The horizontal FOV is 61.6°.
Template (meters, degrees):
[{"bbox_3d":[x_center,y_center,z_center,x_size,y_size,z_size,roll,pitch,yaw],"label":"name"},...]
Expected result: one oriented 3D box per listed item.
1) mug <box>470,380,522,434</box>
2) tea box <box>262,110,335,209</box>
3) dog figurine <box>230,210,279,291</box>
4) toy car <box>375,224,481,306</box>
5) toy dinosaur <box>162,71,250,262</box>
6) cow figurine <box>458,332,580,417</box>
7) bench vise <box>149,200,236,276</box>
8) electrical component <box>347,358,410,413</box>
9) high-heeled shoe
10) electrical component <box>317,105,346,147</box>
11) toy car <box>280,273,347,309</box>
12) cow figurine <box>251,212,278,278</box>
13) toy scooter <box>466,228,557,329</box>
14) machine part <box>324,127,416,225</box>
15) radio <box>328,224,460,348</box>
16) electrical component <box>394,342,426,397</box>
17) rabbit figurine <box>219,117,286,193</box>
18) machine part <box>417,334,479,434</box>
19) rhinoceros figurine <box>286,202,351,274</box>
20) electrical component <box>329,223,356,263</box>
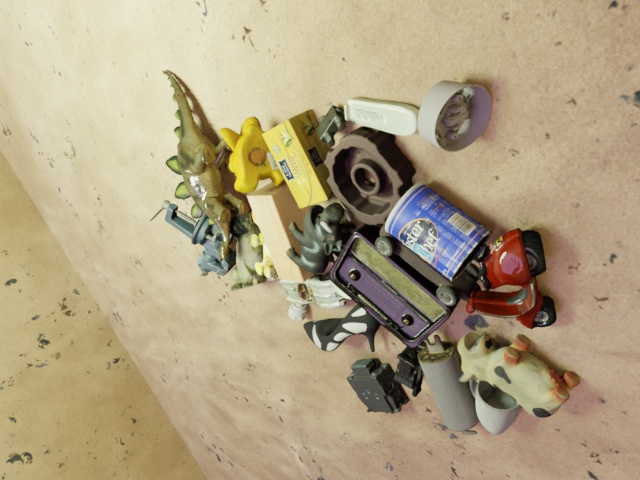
[{"bbox_3d":[0.325,0.310,1.016,0.110,0.081,0.107,33,143,42],"label":"mug"},{"bbox_3d":[-0.029,-0.156,1.052,0.098,0.068,0.169,-16,106,52],"label":"tea box"},{"bbox_3d":[-0.183,0.022,1.357,0.172,0.121,0.190,-21,83,56],"label":"dog figurine"},{"bbox_3d":[0.189,0.038,0.945,0.202,0.089,0.053,40,141,17],"label":"toy car"},{"bbox_3d":[-0.283,-0.180,1.261,0.199,0.105,0.470,-6,95,45],"label":"toy dinosaur"},{"bbox_3d":[0.330,0.232,0.943,0.195,0.085,0.127,36,130,22],"label":"cow figurine"},{"bbox_3d":[-0.319,-0.018,1.420,0.241,0.129,0.223,31,133,2],"label":"bench vise"},{"bbox_3d":[0.130,0.342,1.272,0.115,0.058,0.134,-25,98,51],"label":"electrical component"},{"bbox_3d":[0.038,0.178,1.232,0.249,0.086,0.145,7,119,40],"label":"high-heeled shoe"},{"bbox_3d":[0.020,-0.209,0.965,0.063,0.021,0.094,-55,30,28],"label":"electrical component"},{"bbox_3d":[-0.016,0.116,1.259,0.202,0.056,0.073,1,118,48],"label":"toy car"},{"bbox_3d":[-0.106,-0.002,1.252,0.068,0.098,0.167,2,101,54],"label":"cow figurine"},{"bbox_3d":[0.289,0.068,0.844,0.135,0.075,0.183,-9,118,24],"label":"toy scooter"},{"bbox_3d":[0.090,-0.114,0.964,0.180,0.056,0.179,29,138,30],"label":"machine part"},{"bbox_3d":[0.135,0.086,1.017,0.230,0.073,0.131,41,124,11],"label":"radio"},{"bbox_3d":[0.196,0.273,1.134,0.048,0.075,0.119,27,138,31],"label":"electrical component"},{"bbox_3d":[-0.153,-0.172,1.144,0.162,0.122,0.173,64,164,-3],"label":"rabbit figurine"},{"bbox_3d":[0.259,0.292,1.074,0.079,0.079,0.243,-4,115,49],"label":"machine part"},{"bbox_3d":[-0.002,-0.003,1.066,0.112,0.073,0.190,46,142,22],"label":"rhinoceros figurine"},{"bbox_3d":[0.043,0.010,1.120,0.102,0.045,0.078,-7,113,50],"label":"electrical component"}]
